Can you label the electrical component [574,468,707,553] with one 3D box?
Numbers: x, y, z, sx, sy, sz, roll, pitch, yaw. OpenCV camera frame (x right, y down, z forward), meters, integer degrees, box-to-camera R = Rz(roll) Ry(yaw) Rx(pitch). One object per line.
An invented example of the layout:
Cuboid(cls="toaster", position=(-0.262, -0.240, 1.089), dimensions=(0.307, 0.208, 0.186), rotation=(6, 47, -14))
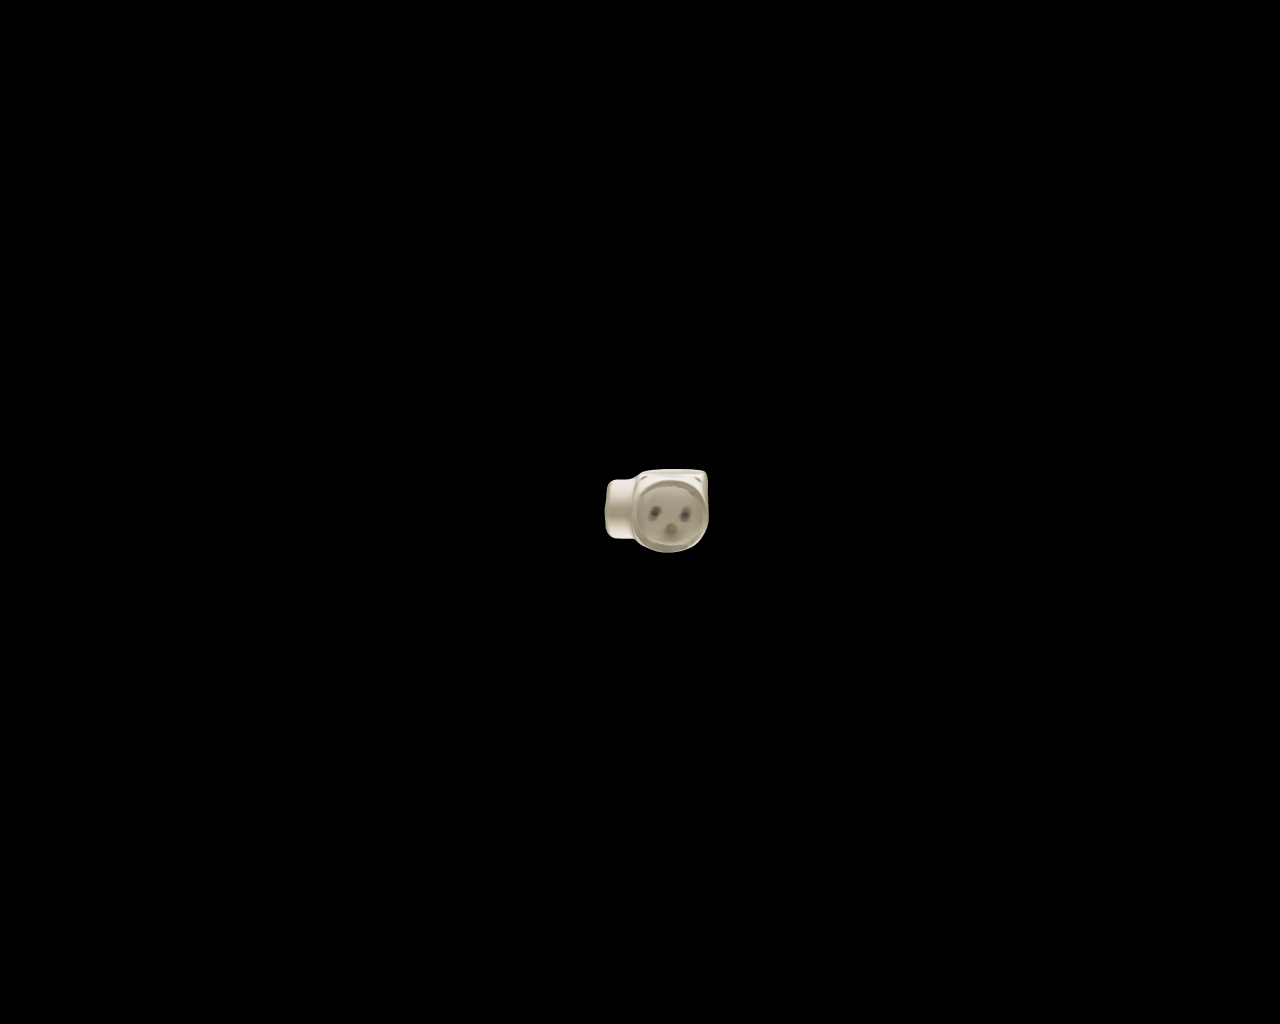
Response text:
Cuboid(cls="electrical component", position=(0.001, -0.003, 0.650), dimensions=(0.079, 0.043, 0.077), rotation=(0, 7, 4))
